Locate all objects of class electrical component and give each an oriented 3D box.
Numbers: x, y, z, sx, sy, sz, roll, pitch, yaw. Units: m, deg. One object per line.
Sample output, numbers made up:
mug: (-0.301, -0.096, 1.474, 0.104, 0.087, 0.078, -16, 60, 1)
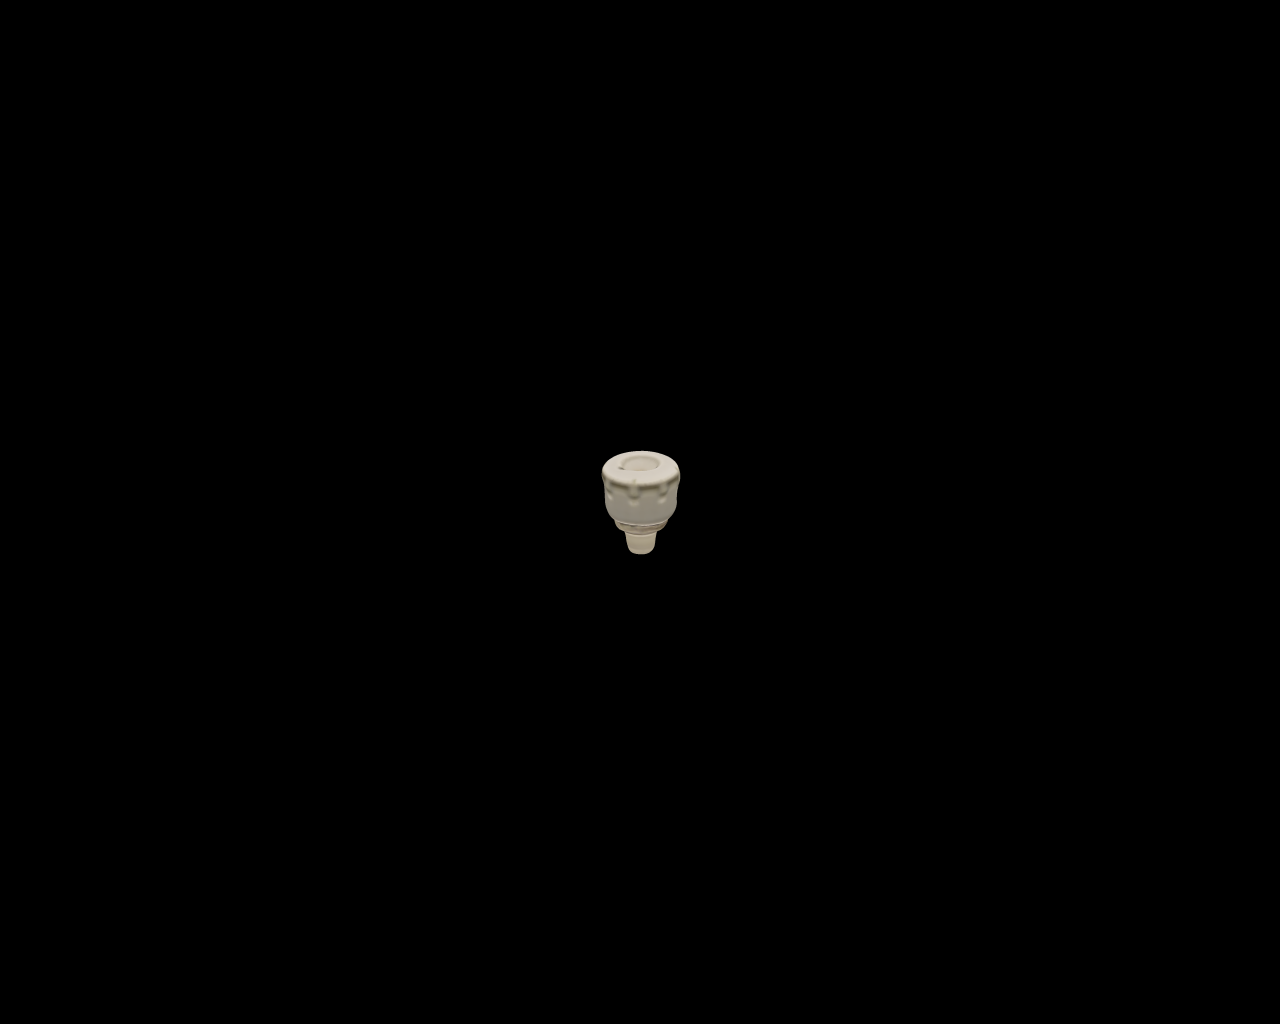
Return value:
electrical component: (0.001, -0.003, 0.650, 0.048, 0.062, 0.048, 0, 27, 0)
